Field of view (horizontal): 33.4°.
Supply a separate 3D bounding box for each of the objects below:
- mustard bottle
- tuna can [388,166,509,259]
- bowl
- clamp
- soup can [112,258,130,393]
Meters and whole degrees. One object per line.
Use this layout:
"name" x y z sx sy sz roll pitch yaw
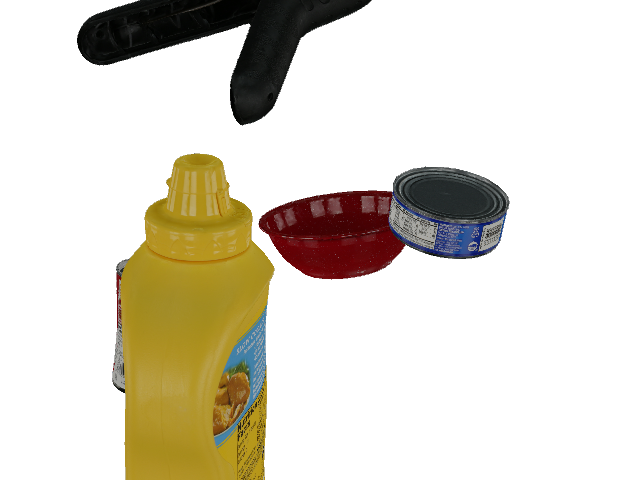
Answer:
"mustard bottle" -0.049 0.058 0.435 0.058 0.192 0.096 8 24 10
"tuna can" 0.094 -0.021 0.786 0.086 0.034 0.086 5 29 -3
"bowl" 0.023 -0.003 1.047 0.162 0.055 0.162 -7 16 2
"clamp" -0.020 -0.114 0.520 0.171 0.039 0.120 -36 53 -23
"soup can" -0.138 0.072 0.887 0.068 0.102 0.068 5 15 -2
